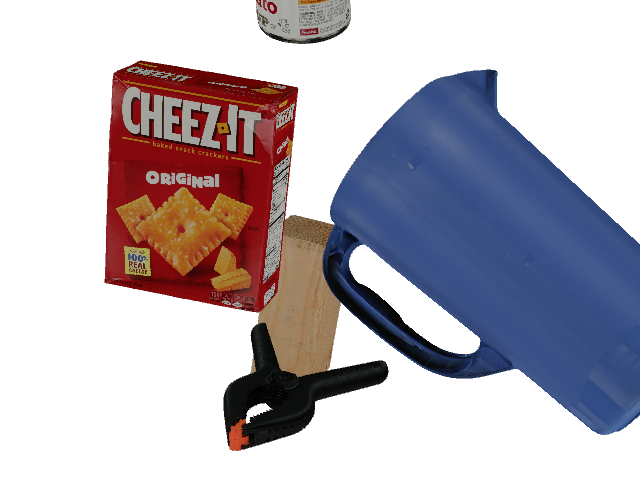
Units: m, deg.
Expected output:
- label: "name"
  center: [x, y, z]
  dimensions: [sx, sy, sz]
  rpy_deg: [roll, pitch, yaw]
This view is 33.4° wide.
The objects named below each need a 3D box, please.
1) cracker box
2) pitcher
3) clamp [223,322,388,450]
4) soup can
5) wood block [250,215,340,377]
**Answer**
- label: "cracker box"
  center: [-0.117, -0.050, 1.018]
  dimensions: [0.164, 0.214, 0.072]
  rpy_deg: [11, 22, 12]
- label: "pitcher"
  center: [0.126, 0.019, 0.714]
  dimensions: [0.144, 0.243, 0.149]
  rpy_deg: [-38, -16, -33]
- label: "clamp"
  center: [-0.029, 0.156, 1.109]
  dimensions: [0.165, 0.036, 0.209]
  rpy_deg: [12, 26, 15]
- label: "soup can"
  center: [-0.013, -0.193, 0.718]
  dimensions: [0.068, 0.102, 0.068]
  rpy_deg: [-1, 41, 1]
- label: "wood block"
  center: [-0.026, 0.082, 1.429]
  dimensions: [0.090, 0.206, 0.090]
  rpy_deg: [14, 21, 14]
